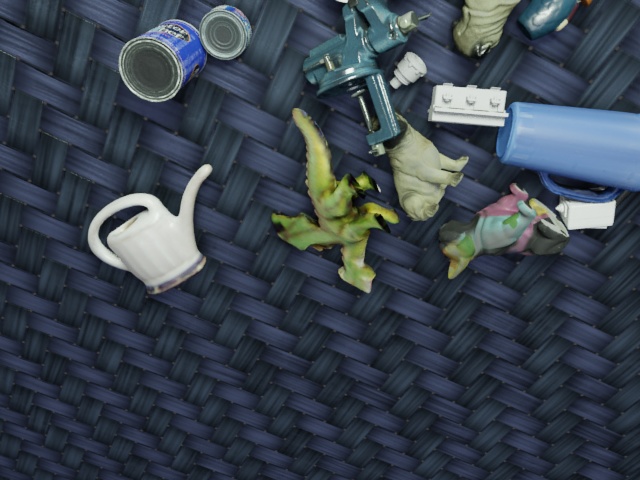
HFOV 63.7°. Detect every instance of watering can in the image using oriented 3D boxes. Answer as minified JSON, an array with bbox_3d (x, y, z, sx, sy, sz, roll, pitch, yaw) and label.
[{"bbox_3d":[-0.317,-0.010,1.066,0.345,0.106,0.221,-23,118,19],"label":"watering can"}]

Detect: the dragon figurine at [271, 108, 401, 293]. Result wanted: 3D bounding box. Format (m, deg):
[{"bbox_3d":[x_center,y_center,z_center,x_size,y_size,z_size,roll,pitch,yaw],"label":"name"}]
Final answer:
[{"bbox_3d":[0.003,-0.051,1.018,0.240,0.125,0.405,-28,114,30],"label":"dragon figurine"}]
